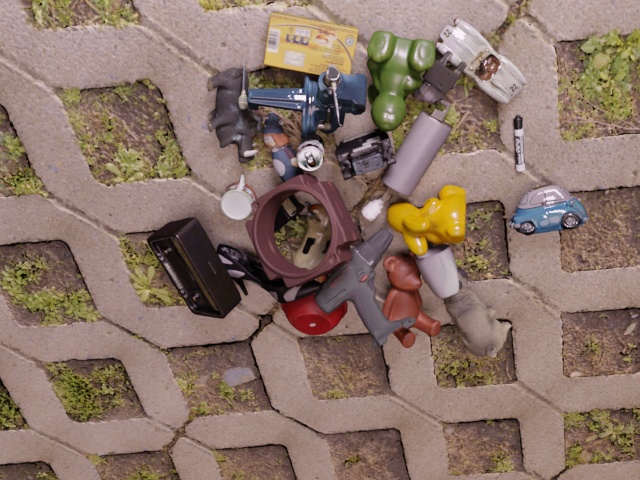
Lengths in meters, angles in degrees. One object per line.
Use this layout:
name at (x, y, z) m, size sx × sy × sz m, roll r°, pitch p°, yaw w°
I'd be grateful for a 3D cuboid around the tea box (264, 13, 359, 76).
tea box at (-0.018, -0.374, 1.036) m, size 0.170 × 0.068 × 0.098 m, roll 10°, pitch 115°, yaw -7°

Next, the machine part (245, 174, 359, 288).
machine part at (-0.039, -0.018, 1.099) m, size 0.201 × 0.087 × 0.201 m, roll -27°, pitch 83°, yaw 24°

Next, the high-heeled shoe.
high-heeled shoe at (-0.118, 0.062, 1.199) m, size 0.249 × 0.086 × 0.145 m, roll -7°, pitch 116°, yaw 28°

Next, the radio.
radio at (-0.282, 0.065, 1.204) m, size 0.131 × 0.073 × 0.229 m, roll -3°, pitch 121°, yaw 41°

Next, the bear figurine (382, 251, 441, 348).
bear figurine at (0.210, 0.127, 1.244) m, size 0.120 × 0.132 × 0.195 m, roll -14°, pitch 123°, yaw -30°

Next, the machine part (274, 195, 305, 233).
machine part at (-0.100, -0.054, 1.191) m, size 0.084 × 0.039 × 0.139 m, roll 48°, pitch 113°, yaw 6°

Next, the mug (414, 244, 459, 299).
mug at (0.260, 0.072, 1.192) m, size 0.081 × 0.109 × 0.107 m, roll -22°, pitch 95°, yaw -13°

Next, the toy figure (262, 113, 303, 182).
toy figure at (-0.081, -0.189, 1.124) m, size 0.064 × 0.058 × 0.154 m, roll -12°, pitch 118°, yaw 25°

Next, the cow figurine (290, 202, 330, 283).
cow figurine at (-0.002, -0.004, 1.203) m, size 0.127 × 0.086 × 0.194 m, roll 24°, pitch 114°, yaw -18°

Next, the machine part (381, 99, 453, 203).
machine part at (0.201, -0.180, 1.124) m, size 0.079 × 0.079 × 0.243 m, roll 25°, pitch 111°, yaw -12°

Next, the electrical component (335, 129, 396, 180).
electrical component at (0.091, -0.174, 1.094) m, size 0.115 × 0.134 × 0.058 m, roll -19°, pitch 114°, yaw 10°

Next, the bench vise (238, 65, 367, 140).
bench vise at (-0.036, -0.261, 1.014) m, size 0.241 × 0.223 × 0.128 m, roll 3°, pitch 91°, yaw -1°

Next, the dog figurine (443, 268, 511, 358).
dog figurine at (0.338, 0.164, 1.239) m, size 0.121 × 0.172 × 0.190 m, roll -39°, pitch 117°, yaw 5°

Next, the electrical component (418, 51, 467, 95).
electrical component at (0.235, -0.314, 1.039) m, size 0.063 × 0.021 × 0.094 m, roll 33°, pitch 111°, yaw -12°

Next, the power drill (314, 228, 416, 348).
power drill at (0.119, 0.115, 1.175) m, size 0.232 × 0.086 × 0.207 m, roll -37°, pitch 89°, yaw 3°

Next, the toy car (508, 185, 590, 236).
toy car at (0.494, -0.069, 1.174) m, size 0.162 × 0.109 × 0.102 m, roll -8°, pitch 93°, yaw 15°

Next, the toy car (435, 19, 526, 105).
toy car at (0.316, -0.348, 1.057) m, size 0.201 × 0.056 × 0.073 m, roll 34°, pitch 110°, yaw -16°

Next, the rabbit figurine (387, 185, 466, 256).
rabbit figurine at (0.228, -0.035, 1.166) m, size 0.173 × 0.162 × 0.121 m, roll 8°, pitch 128°, yaw 15°

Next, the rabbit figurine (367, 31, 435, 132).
rabbit figurine at (0.131, -0.291, 1.029) m, size 0.121 × 0.159 × 0.170 m, roll 12°, pitch 95°, yaw -4°

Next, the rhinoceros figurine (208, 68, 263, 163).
rhinoceros figurine at (-0.173, -0.252, 1.094) m, size 0.112 × 0.073 × 0.190 m, roll -8°, pitch 113°, yaw -9°
